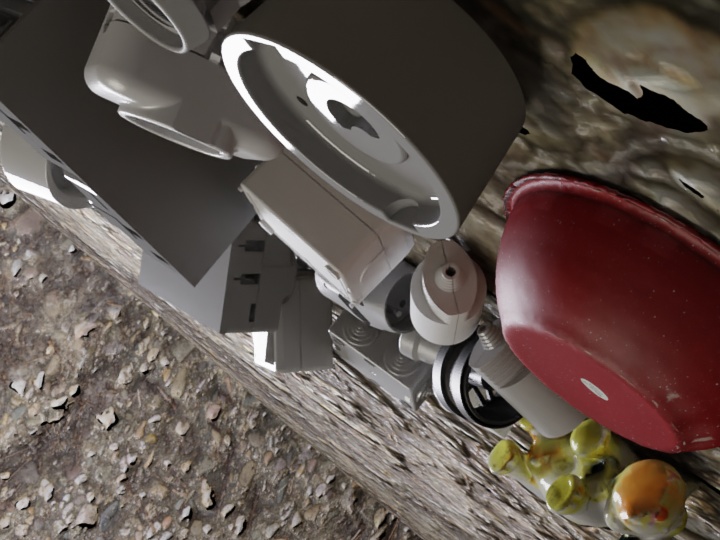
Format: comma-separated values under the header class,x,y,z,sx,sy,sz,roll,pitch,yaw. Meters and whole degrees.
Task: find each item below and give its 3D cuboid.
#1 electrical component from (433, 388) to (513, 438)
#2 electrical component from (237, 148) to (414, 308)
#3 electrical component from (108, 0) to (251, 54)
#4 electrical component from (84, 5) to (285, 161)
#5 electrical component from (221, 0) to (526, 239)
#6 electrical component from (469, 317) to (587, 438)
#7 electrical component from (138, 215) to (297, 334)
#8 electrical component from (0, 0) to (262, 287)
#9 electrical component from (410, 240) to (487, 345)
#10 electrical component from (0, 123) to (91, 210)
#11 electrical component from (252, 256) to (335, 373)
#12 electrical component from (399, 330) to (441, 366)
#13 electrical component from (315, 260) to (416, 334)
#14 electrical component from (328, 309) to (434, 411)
class,x,y,z,sx,sy,sz,roll,pitch,yaw
electrical component,0.086,0.090,0.793,0.055,0.048,0.066,38,171,-38
electrical component,-0.020,-0.037,0.612,0.096,0.061,0.061,42,171,19
electrical component,-0.072,-0.126,0.433,0.058,0.057,0.078,36,168,13
electrical component,-0.076,-0.090,0.505,0.095,0.059,0.054,23,177,-26
electrical component,0.010,-0.069,0.393,0.108,0.060,0.108,37,168,9
electrical component,0.099,0.059,0.645,0.081,0.043,0.043,43,167,-22
electrical component,-0.119,-0.011,0.890,0.062,0.089,0.150,1,-166,-37
electrical component,-0.129,-0.091,0.611,0.060,0.105,0.186,27,163,45
electrical component,0.050,0.013,0.616,0.043,0.043,0.081,36,167,12
electrical component,-0.229,-0.101,0.875,0.060,0.108,0.108,26,164,25
electrical component,-0.061,0.037,0.918,0.061,0.096,0.062,-3,-176,-23
electrical component,0.057,0.050,0.747,0.046,0.040,0.040,26,164,25
electrical component,0.000,0.000,0.715,0.077,0.043,0.079,25,162,48
electrical component,0.024,0.065,0.872,0.100,0.048,0.099,35,168,16
